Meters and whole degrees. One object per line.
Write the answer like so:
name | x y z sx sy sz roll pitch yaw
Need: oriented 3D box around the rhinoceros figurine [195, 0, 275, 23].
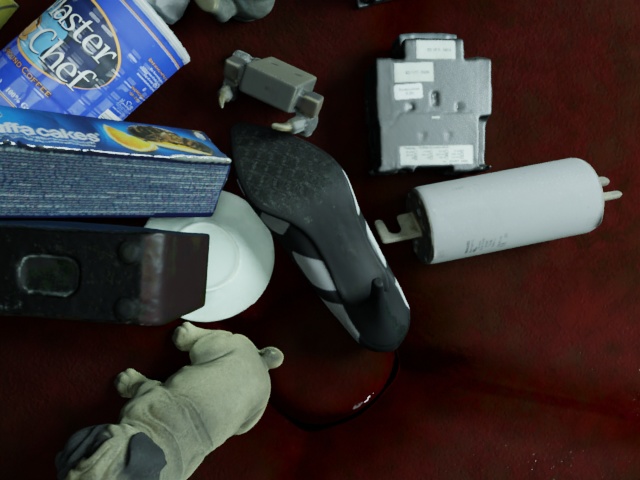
rhinoceros figurine | -0.089 -0.287 0.463 0.073 0.112 0.190 -15 110 23

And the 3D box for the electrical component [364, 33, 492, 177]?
electrical component | 0.102 -0.128 0.516 0.115 0.058 0.134 -1 92 -9

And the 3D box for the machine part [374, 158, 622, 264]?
machine part | 0.174 -0.028 0.518 0.243 0.079 0.079 -11 94 -7

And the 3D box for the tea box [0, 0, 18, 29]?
tea box | -0.366 -0.228 0.452 0.169 0.068 0.098 40 88 -8

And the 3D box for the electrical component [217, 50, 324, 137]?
electrical component | -0.045 -0.135 0.490 0.102 0.078 0.045 23 117 0

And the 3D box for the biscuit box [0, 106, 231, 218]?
biscuit box | -0.175 -0.058 0.426 0.202 0.059 0.062 -2 127 -44

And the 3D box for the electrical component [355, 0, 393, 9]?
electrical component | 0.071 -0.255 0.475 0.075 0.119 0.047 -16 94 -8

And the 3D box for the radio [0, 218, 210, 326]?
radio | -0.216 0.021 0.438 0.230 0.131 0.073 3 91 0

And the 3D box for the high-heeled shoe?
high-heeled shoe | -0.001 -0.002 0.522 0.086 0.145 0.249 -33 67 -11

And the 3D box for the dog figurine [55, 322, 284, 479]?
dog figurine | -0.107 0.149 0.439 0.172 0.190 0.121 -39 97 -5
